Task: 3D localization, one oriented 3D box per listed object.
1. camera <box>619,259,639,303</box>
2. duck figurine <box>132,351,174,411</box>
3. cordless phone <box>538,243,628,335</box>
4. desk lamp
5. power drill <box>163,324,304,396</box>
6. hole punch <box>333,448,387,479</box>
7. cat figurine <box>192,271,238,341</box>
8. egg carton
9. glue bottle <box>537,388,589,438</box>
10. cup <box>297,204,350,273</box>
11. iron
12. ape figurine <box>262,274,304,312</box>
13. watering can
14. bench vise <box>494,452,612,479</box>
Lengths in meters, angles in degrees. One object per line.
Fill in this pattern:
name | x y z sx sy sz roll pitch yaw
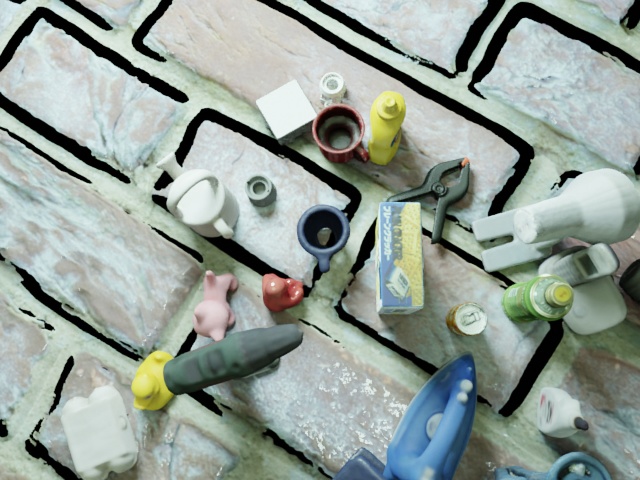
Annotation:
camera | 0.591 0.078 0.958 0.136 0.101 0.143 36 84 9
duck figurine | -0.293 0.246 0.991 0.077 0.086 0.105 15 82 6
cordless phone | 0.442 0.076 0.925 0.094 0.185 0.147 -31 80 -2
desk lamp | 0.376 -0.025 0.931 0.203 0.213 0.118 -16 80 1
power drill | -0.127 0.186 0.929 0.229 0.208 0.075 -20 80 0
hole punch | 0.074 0.416 0.938 0.108 0.091 0.101 41 85 9
cat figurine | -0.187 0.115 0.991 0.067 0.118 0.128 -1 80 4
egg carton | -0.378 0.335 0.990 0.107 0.069 0.150 -23 80 -1
glue bottle | 0.385 0.278 0.901 0.037 0.173 0.078 6 81 5
cup | 0.009 0.004 1.009 0.091 0.095 0.118 -4 80 3
iron | 0.199 0.299 0.925 0.118 0.141 0.258 25 83 8
ape figurine | -0.072 0.088 1.001 0.076 0.092 0.077 -44 81 -4
watering can | -0.214 -0.074 0.985 0.172 0.194 0.101 27 83 8
bench vise | 0.362 0.401 0.858 0.207 0.220 0.121 -23 80 0
